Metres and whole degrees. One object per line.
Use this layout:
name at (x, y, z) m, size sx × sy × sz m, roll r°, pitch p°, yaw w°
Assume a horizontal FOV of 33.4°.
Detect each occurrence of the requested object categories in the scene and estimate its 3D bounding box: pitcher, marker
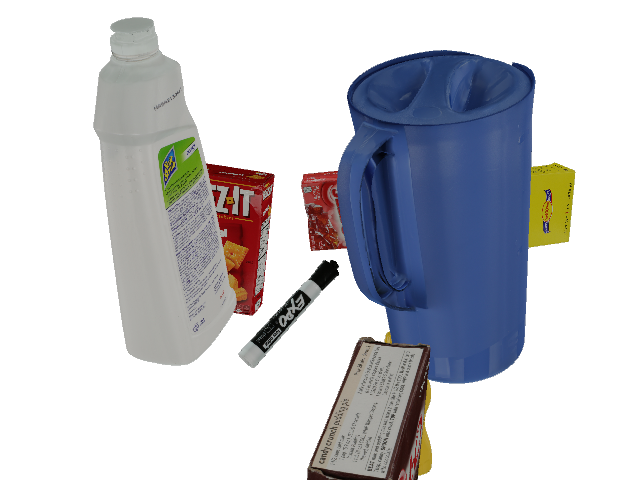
pitcher at (0.091, -0.009, 0.810) m, size 0.149 × 0.243 × 0.145 m, roll -8°, pitch 30°, yaw 1°
marker at (-0.026, 0.063, 0.945) m, size 0.020 × 0.121 × 0.020 m, roll 38°, pitch -17°, yaw 14°

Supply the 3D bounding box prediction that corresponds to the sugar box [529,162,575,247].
sugar box at (0.215, -0.035, 1.256) m, size 0.176 × 0.093 × 0.048 m, roll -9°, pitch 20°, yaw -26°

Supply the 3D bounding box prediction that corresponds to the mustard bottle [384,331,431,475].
mustard bottle at (0.095, 0.210, 1.380) m, size 0.096 × 0.192 × 0.058 m, roll -2°, pitch 14°, yaw -1°

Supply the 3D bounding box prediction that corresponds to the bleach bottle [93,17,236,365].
bleach bottle at (-0.113, -0.037, 0.762) m, size 0.068 × 0.251 × 0.102 m, roll 8°, pitch 33°, yaw 17°

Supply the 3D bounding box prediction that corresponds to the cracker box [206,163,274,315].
cracker box at (-0.164, -0.003, 1.615) m, size 0.164 × 0.214 × 0.072 m, roll 9°, pitch 18°, yaw 8°

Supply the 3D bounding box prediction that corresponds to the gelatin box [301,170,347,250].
gelatin box at (0.020, -0.034, 1.191) m, size 0.073 × 0.089 × 0.030 m, roll -4°, pitch 29°, yaw 6°

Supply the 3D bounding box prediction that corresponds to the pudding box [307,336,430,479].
pudding box at (0.021, 0.108, 0.472) m, size 0.039 × 0.090 × 0.113 m, roll 8°, pitch 25°, yaw 9°
